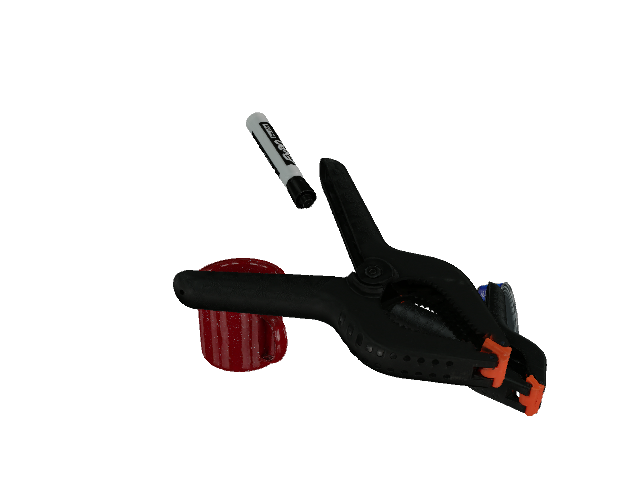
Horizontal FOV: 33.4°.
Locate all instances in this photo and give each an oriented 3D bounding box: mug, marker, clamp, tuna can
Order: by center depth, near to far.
[{"bbox_3d":[0.022,0.035,0.681,0.164,0.036,0.210,-35,56,-30],"label":"clamp"},{"bbox_3d":[-0.033,-0.066,0.877,0.020,0.020,0.121,0,38,-29],"label":"marker"},{"bbox_3d":[0.146,0.086,0.921,0.120,0.039,0.172,-18,38,-26],"label":"clamp"},{"bbox_3d":[-0.070,0.078,1.033,0.093,0.081,0.117,-22,34,-35],"label":"mug"},{"bbox_3d":[0.212,0.094,1.284,0.034,0.086,0.086,-7,-3,21],"label":"tuna can"}]
